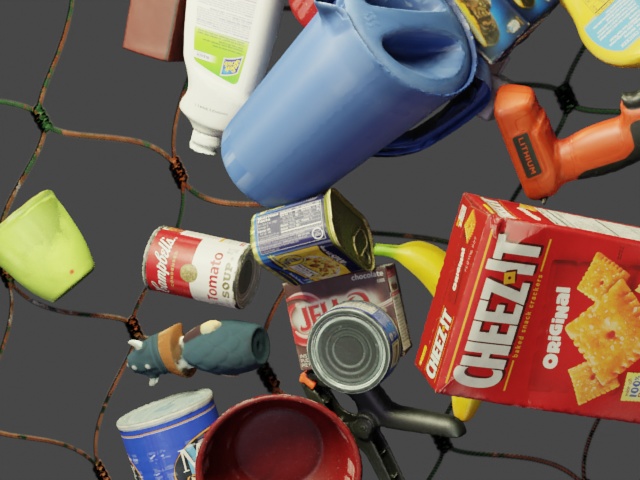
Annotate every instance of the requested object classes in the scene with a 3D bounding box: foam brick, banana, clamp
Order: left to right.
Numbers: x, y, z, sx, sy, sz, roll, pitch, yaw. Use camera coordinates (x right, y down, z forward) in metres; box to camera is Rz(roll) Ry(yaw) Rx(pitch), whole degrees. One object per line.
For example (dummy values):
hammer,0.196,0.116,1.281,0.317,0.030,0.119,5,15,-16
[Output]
foam brick,-0.155,-0.219,1.054,0.051,0.053,0.078,16,102,16
clamp,0.050,0.190,1.059,0.172,0.039,0.120,29,108,21
banana,0.123,0.077,1.011,0.070,0.037,0.198,-23,100,22

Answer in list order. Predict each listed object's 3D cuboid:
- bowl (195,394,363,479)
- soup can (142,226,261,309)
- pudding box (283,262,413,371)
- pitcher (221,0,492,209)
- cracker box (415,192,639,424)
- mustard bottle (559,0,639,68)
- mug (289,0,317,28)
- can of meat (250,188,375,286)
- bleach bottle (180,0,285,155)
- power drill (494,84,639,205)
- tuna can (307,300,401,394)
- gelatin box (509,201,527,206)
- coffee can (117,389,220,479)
bowl,-0.040,0.217,1.050,0.162,0.055,0.162,0,105,-1
soup can,-0.118,0.028,1.075,0.102,0.068,0.068,11,103,16
pudding box,0.027,0.075,1.047,0.114,0.039,0.090,-11,95,20
pitcher,0.023,-0.120,0.939,0.149,0.144,0.243,55,137,4
cracker box,0.209,0.063,0.917,0.213,0.072,0.164,10,105,-15
mustard bottle,0.258,-0.205,0.910,0.096,0.058,0.191,-42,84,22
mug,0.015,-0.239,0.963,0.117,0.093,0.082,41,132,0
can of meat,-0.006,0.001,0.995,0.084,0.102,0.057,-15,64,21
bleach bottle,-0.091,-0.208,1.030,0.103,0.068,0.251,20,107,15
power drill,0.245,-0.113,0.888,0.188,0.057,0.184,-11,120,26
tuna can,0.031,0.102,1.010,0.086,0.033,0.086,4,101,20
gelatin box,0.164,0.013,0.971,0.030,0.073,0.089,18,105,17
coffee can,-0.139,0.237,1.098,0.103,0.102,0.140,-16,94,21
